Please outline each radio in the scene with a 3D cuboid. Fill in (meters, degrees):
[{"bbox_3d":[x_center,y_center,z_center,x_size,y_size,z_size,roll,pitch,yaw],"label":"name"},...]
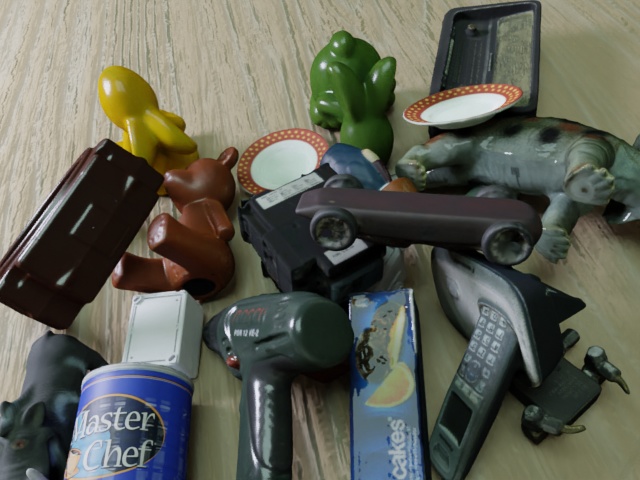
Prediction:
[{"bbox_3d":[0.220,-0.222,0.714,0.131,0.073,0.229,4,54,18],"label":"radio"}]

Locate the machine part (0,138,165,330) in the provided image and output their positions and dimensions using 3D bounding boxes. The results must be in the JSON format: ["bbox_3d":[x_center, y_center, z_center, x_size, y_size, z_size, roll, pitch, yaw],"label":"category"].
[{"bbox_3d":[-0.277,-0.007,0.603,0.202,0.087,0.201,-8,50,57],"label":"machine part"}]

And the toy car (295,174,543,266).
[{"bbox_3d":[0.081,-0.016,0.456,0.202,0.053,0.089,3,31,6],"label":"toy car"}]

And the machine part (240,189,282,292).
[{"bbox_3d":[-0.050,-0.004,0.640,0.084,0.039,0.139,-37,54,-4],"label":"machine part"}]

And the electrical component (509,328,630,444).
[{"bbox_3d":[0.208,0.125,0.462,0.102,0.045,0.078,-31,53,-10],"label":"electrical component"}]

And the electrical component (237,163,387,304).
[{"bbox_3d":[-0.001,-0.002,0.521,0.115,0.058,0.134,-27,53,-18],"label":"electrical component"}]

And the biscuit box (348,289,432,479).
[{"bbox_3d":[0.059,0.145,0.452,0.059,0.062,0.203,-6,63,13],"label":"biscuit box"}]

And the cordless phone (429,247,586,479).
[{"bbox_3d":[0.131,0.104,0.477,0.184,0.089,0.147,-67,21,7],"label":"cordless phone"}]

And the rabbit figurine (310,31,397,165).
[{"bbox_3d":[0.058,-0.171,0.686,0.121,0.159,0.170,-11,65,-6],"label":"rabbit figurine"}]

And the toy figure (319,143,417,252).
[{"bbox_3d":[0.064,-0.049,0.569,0.058,0.064,0.155,-32,56,-27],"label":"toy figure"}]

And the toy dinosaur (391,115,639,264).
[{"bbox_3d":[0.223,-0.080,0.581,0.405,0.131,0.192,19,43,38],"label":"toy dinosaur"}]

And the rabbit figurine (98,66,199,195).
[{"bbox_3d":[-0.236,-0.140,0.710,0.122,0.173,0.163,-28,47,-13],"label":"rabbit figurine"}]

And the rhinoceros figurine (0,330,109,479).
[{"bbox_3d":[-0.257,0.172,0.508,0.073,0.111,0.190,-12,42,2],"label":"rhinoceros figurine"}]

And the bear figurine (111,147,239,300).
[{"bbox_3d":[-0.156,-0.033,0.633,0.120,0.132,0.196,-33,50,33],"label":"bear figurine"}]

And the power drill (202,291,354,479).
[{"bbox_3d":[-0.058,0.147,0.465,0.232,0.086,0.207,-29,44,50],"label":"power drill"}]
